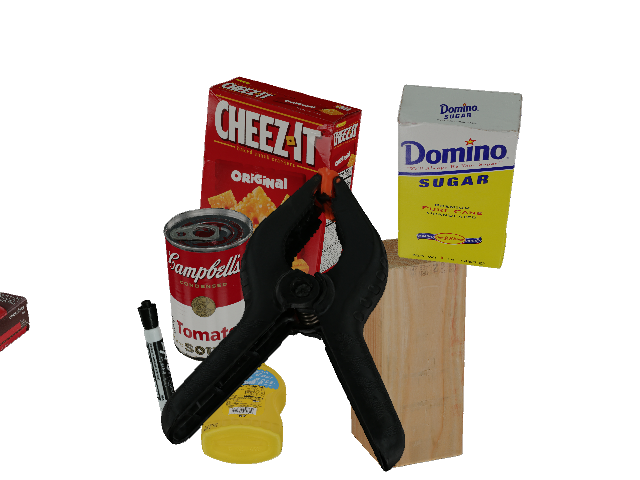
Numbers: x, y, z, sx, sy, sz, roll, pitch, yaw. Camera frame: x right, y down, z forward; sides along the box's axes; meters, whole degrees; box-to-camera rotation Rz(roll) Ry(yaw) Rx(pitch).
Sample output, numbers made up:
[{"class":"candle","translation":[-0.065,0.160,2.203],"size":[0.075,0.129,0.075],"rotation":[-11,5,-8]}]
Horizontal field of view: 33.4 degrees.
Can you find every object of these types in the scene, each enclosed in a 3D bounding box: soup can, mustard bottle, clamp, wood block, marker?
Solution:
[{"class":"soup can","translation":[-0.085,0.034,0.832],"size":[0.068,0.102,0.068],"rotation":[0,28,0]},{"class":"mustard bottle","translation":[-0.092,0.200,1.332],"size":[0.096,0.058,0.191],"rotation":[-1,25,1]},{"class":"clamp","translation":[0.001,0.041,0.553],"size":[0.120,0.171,0.039],"rotation":[16,-28,10]},{"class":"wood block","translation":[0.085,0.108,1.063],"size":[0.090,0.206,0.091],"rotation":[-7,17,-19]},{"class":"marker","translation":[-0.167,0.119,1.096],"size":[0.020,0.121,0.020],"rotation":[-10,13,2]}]

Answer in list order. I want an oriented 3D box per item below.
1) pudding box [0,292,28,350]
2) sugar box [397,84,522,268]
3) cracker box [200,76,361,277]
[{"class":"pudding box","translation":[-0.328,0.074,0.935],"size":[0.114,0.039,0.090],"rotation":[8,25,19]},{"class":"sugar box","translation":[0.110,-0.047,0.867],"size":[0.093,0.048,0.176],"rotation":[6,-34,9]},{"class":"cracker box","translation":[-0.052,-0.059,1.207],"size":[0.164,0.214,0.072],"rotation":[18,27,24]}]
